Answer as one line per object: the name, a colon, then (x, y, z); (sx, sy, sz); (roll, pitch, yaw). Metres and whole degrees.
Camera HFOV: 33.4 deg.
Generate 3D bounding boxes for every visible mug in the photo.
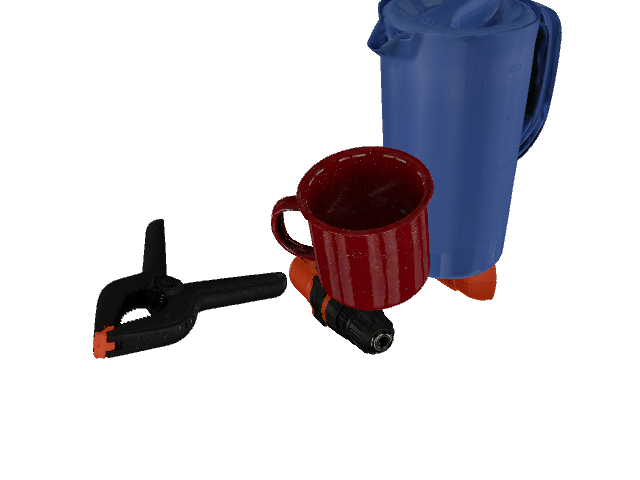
mug: (0.022, -0.006, 0.747); (0.117, 0.081, 0.093); (1, 43, 12)

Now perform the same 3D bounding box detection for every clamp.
clamp: (-0.154, 0.047, 1.027); (0.165, 0.036, 0.209); (26, 35, 26)

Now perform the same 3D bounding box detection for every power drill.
power drill: (0.081, 0.046, 1.085); (0.187, 0.057, 0.185); (-12, 28, -22)

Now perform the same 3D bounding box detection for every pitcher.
pitcher: (0.124, -0.095, 0.935); (0.149, 0.243, 0.145); (7, 32, 13)
